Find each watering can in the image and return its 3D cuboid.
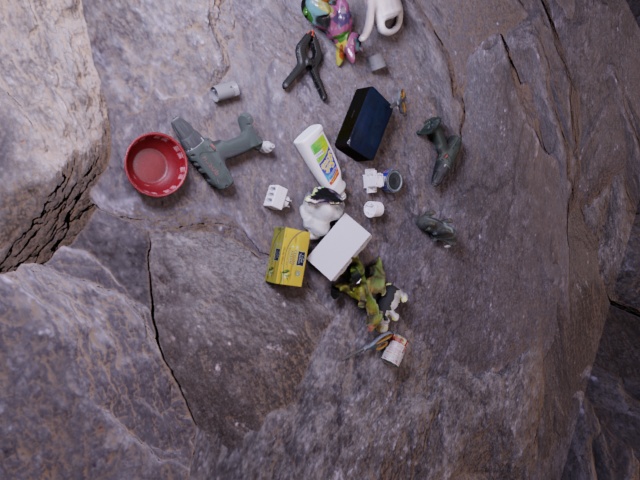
[{"bbox_3d":[0.189,-0.780,1.696,0.103,0.221,0.354,-7,24,36],"label":"watering can"}]

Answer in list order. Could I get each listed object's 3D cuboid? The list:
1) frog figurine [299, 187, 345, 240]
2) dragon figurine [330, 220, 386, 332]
[{"bbox_3d":[0.005,-0.081,1.612,0.138,0.155,0.125,-7,43,-16],"label":"frog figurine"},{"bbox_3d":[0.140,0.104,1.730,0.121,0.413,0.243,-11,-8,34],"label":"dragon figurine"}]
